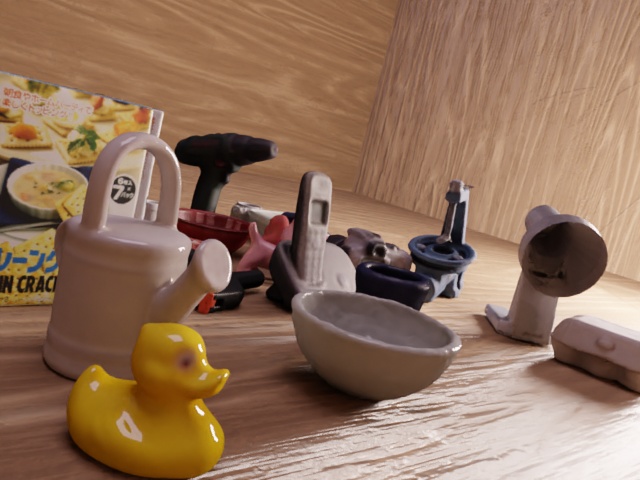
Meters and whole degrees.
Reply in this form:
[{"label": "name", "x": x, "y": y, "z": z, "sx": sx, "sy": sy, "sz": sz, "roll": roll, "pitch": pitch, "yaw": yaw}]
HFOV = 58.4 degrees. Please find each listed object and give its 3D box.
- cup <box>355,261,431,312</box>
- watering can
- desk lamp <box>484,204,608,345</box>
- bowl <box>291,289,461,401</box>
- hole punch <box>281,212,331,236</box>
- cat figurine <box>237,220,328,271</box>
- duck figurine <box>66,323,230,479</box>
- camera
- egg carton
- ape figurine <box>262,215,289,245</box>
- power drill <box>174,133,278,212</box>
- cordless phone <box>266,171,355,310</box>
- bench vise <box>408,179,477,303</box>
[{"label": "cup", "x": 0.074, "y": 0.080, "z": 0.706, "sx": 0.092, "sy": 0.095, "sz": 0.117, "roll": 10, "pitch": 9, "yaw": -20}, {"label": "watering can", "x": -0.150, "y": 0.011, "z": 0.468, "sx": 0.172, "sy": 0.194, "sz": 0.101, "roll": 14, "pitch": 9, "yaw": 5}, {"label": "desk lamp", "x": 0.346, "y": 0.053, "z": 0.904, "sx": 0.118, "sy": 0.213, "sz": 0.203, "roll": 14, "pitch": 9, "yaw": 2}, {"label": "bowl", "x": 0.046, "y": 0.107, "z": 0.554, "sx": 0.167, "sy": 0.075, "sz": 0.167, "roll": 13, "pitch": 9, "yaw": -2}, {"label": "hole punch", "x": -0.022, "y": -0.002, "z": 1.089, "sx": 0.108, "sy": 0.091, "sz": 0.101, "roll": 21, "pitch": 11, "yaw": 39}, {"label": "cat figurine", "x": -0.054, "y": 0.009, "z": 0.880, "sx": 0.128, "sy": 0.118, "sz": 0.067, "roll": 13, "pitch": 9, "yaw": -6}, {"label": "duck figurine", "x": -0.106, "y": 0.094, "z": 0.368, "sx": 0.104, "sy": 0.086, "sz": 0.077, "roll": 15, "pitch": 9, "yaw": 7}, {"label": "camera", "x": 0.069, "y": 0.028, "z": 1.006, "sx": 0.144, "sy": 0.101, "sz": 0.136, "roll": 8, "pitch": 11, "yaw": -35}, {"label": "egg carton", "x": 0.412, "y": 0.157, "z": 0.818, "sx": 0.149, "sy": 0.069, "sz": 0.108, "roll": 20, "pitch": 11, "yaw": 36}, {"label": "ape figurine", "x": -0.074, "y": 0.001, "z": 0.981, "sx": 0.078, "sy": 0.092, "sz": 0.075, "roll": 7, "pitch": 11, "yaw": -38}, {"label": "power drill", "x": -0.199, "y": -0.117, "z": 1.150, "sx": 0.228, "sy": 0.208, "sz": 0.076, "roll": 18, "pitch": 10, "yaw": 24}, {"label": "cordless phone", "x": 0.007, "y": 0.003, "z": 0.791, "sx": 0.093, "sy": 0.185, "sz": 0.148, "roll": 20, "pitch": 11, "yaw": 35}, {"label": "bench vise", "x": 0.229, "y": -0.003, "z": 1.052, "sx": 0.121, "sy": 0.220, "sz": 0.208, "roll": 15, "pitch": 9, "yaw": 10}]
